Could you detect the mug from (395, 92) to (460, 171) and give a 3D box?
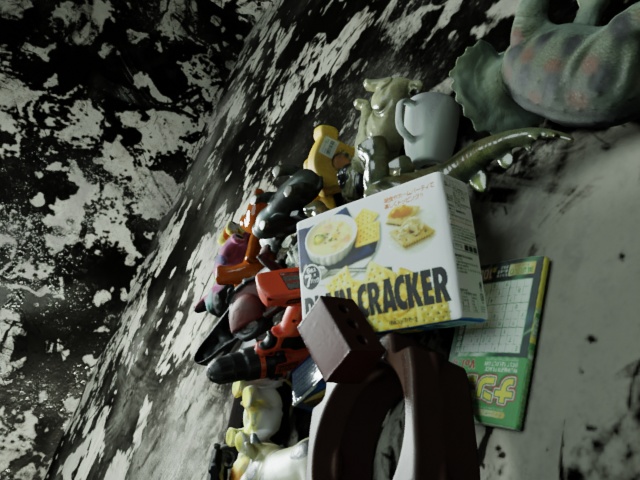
[{"bbox_3d":[0.158,-0.158,0.798,0.081,0.109,0.107,-17,60,47],"label":"mug"}]

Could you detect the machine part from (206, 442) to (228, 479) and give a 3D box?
[{"bbox_3d":[-0.156,0.390,0.817,0.084,0.039,0.138,-150,57,-75],"label":"machine part"}]

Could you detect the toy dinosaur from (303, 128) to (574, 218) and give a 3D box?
[{"bbox_3d":[0.106,-0.034,0.723,0.471,0.105,0.199,-44,52,41],"label":"toy dinosaur"}]

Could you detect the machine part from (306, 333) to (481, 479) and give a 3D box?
[{"bbox_3d":[0.069,0.218,0.563,0.201,0.087,0.201,-46,26,42],"label":"machine part"}]

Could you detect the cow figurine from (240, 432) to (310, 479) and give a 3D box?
[{"bbox_3d":[-0.045,0.309,0.711,0.195,0.085,0.127,-38,31,36],"label":"cow figurine"}]

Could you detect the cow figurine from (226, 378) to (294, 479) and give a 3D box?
[{"bbox_3d":[-0.090,0.297,0.825,0.068,0.098,0.167,4,87,59],"label":"cow figurine"}]

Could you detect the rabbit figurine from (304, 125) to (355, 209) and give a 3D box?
[{"bbox_3d":[0.020,-0.118,1.047,0.173,0.122,0.162,161,125,-76],"label":"rabbit figurine"}]

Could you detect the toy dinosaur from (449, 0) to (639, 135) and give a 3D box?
[{"bbox_3d":[0.282,-0.180,0.567,0.405,0.131,0.192,45,118,61],"label":"toy dinosaur"}]

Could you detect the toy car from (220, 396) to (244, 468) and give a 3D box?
[{"bbox_3d":[-0.127,0.282,0.893,0.089,0.053,0.202,136,146,-89],"label":"toy car"}]

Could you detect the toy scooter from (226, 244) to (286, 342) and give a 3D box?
[{"bbox_3d":[-0.099,0.088,0.957,0.184,0.135,0.075,-32,-8,10],"label":"toy scooter"}]

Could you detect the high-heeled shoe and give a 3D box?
[{"bbox_3d":[-0.155,0.139,1.024,0.086,0.145,0.248,42,125,28],"label":"high-heeled shoe"}]

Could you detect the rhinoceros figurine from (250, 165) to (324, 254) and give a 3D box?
[{"bbox_3d":[-0.064,-0.053,0.967,0.190,0.112,0.073,-55,52,33],"label":"rhinoceros figurine"}]

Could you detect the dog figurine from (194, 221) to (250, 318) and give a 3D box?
[{"bbox_3d":[-0.215,0.082,1.270,0.219,0.108,0.192,-61,25,8],"label":"dog figurine"}]

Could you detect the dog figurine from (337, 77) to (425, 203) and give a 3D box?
[{"bbox_3d":[0.106,-0.158,0.896,0.172,0.121,0.190,126,159,-72],"label":"dog figurine"}]

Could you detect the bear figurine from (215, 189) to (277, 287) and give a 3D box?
[{"bbox_3d":[-0.144,0.000,1.141,0.132,0.120,0.196,-10,77,18],"label":"bear figurine"}]

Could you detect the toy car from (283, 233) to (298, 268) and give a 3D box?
[{"bbox_3d":[-0.040,0.008,1.059,0.073,0.056,0.202,-54,25,16],"label":"toy car"}]

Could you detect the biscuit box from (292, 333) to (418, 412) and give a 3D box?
[{"bbox_3d":[0.042,0.161,0.729,0.202,0.059,0.063,-47,28,30],"label":"biscuit box"}]

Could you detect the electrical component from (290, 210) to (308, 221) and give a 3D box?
[{"bbox_3d":[-0.002,-0.003,0.920,0.075,0.119,0.047,0,63,60],"label":"electrical component"}]
